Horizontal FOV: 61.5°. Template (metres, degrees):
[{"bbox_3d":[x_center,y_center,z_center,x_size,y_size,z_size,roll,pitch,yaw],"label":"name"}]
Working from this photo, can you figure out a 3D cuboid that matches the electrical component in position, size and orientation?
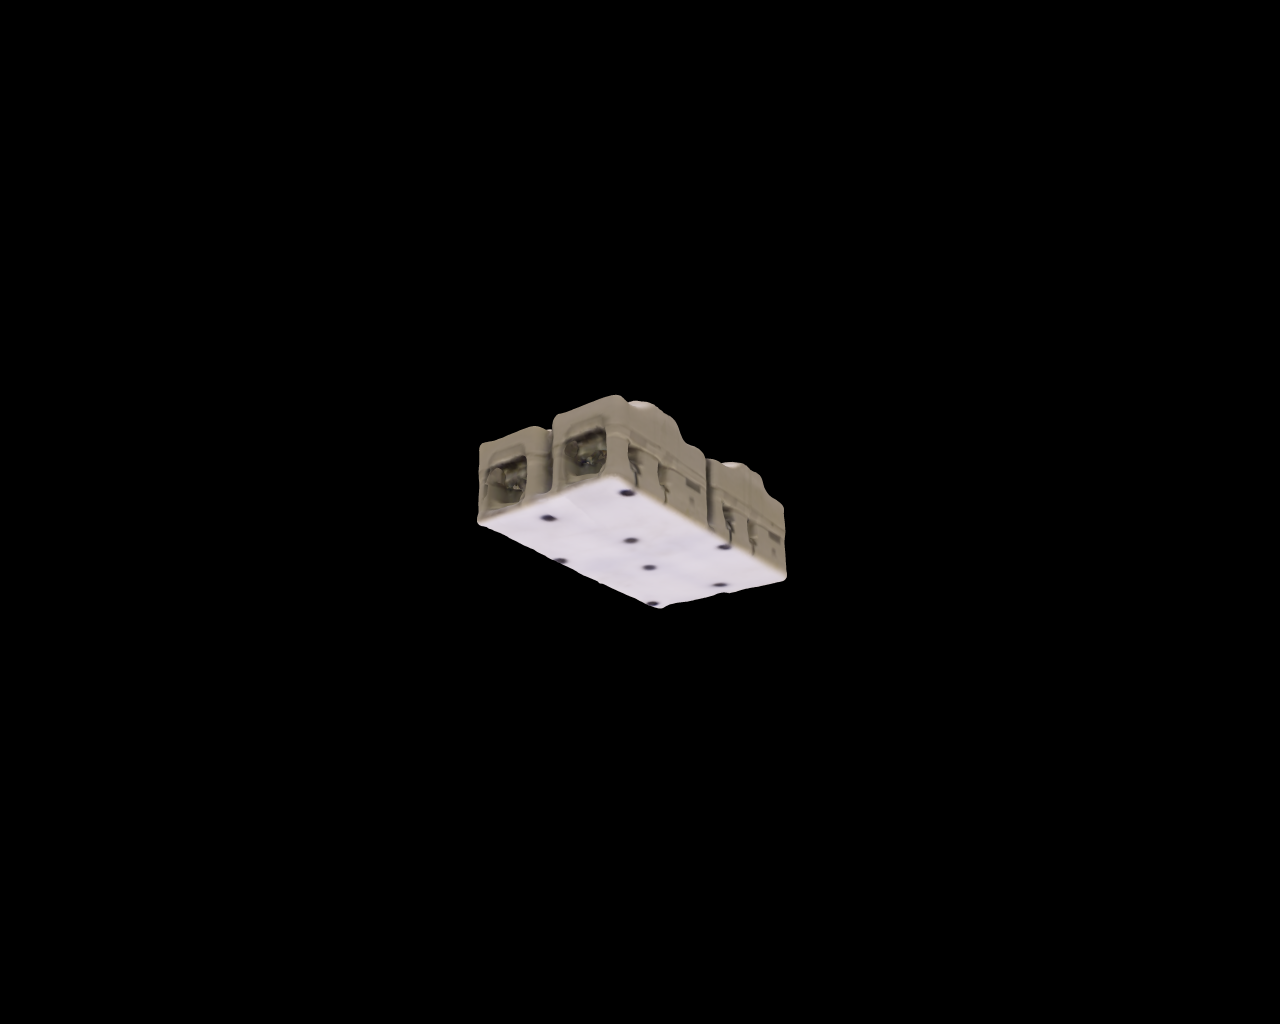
[{"bbox_3d":[0.001,-0.003,0.650,0.105,0.060,0.186,-17,-29,33],"label":"electrical component"}]
